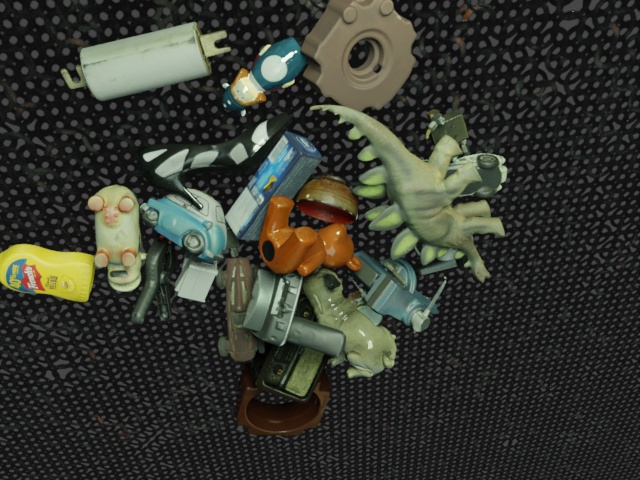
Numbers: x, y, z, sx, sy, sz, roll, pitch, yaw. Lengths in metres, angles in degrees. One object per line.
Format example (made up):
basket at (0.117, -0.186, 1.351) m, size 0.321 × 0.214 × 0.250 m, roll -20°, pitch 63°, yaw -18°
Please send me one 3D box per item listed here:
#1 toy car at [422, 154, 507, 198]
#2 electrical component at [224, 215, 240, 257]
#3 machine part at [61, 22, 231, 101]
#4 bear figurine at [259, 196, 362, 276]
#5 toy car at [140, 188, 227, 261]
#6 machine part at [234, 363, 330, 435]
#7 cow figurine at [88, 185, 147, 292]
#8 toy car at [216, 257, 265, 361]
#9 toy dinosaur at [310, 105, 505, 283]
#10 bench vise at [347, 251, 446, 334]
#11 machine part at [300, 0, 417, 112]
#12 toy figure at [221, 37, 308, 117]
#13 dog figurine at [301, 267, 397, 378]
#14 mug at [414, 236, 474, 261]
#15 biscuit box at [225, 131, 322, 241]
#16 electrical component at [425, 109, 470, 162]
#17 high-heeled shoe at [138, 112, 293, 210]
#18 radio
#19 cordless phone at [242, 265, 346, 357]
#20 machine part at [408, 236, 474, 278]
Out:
toy car at (0.244, -0.113, 0.983) m, size 0.202 × 0.056 × 0.073 m, roll -7°, pitch 120°, yaw -7°
electrical component at (-0.184, -0.003, 1.007) m, size 0.063 × 0.021 × 0.093 m, roll -11°, pitch 128°, yaw -2°
machine part at (-0.249, -0.256, 0.777) m, size 0.243 × 0.079 × 0.079 m, roll -15°, pitch 127°, yaw 0°
bear figurine at (-0.004, 0.000, 0.944) m, size 0.196 × 0.120 × 0.131 m, roll -5°, pitch 138°, yaw -36°
toy car at (-0.220, -0.035, 0.929) m, size 0.162 × 0.109 × 0.103 m, roll 33°, pitch 84°, yaw 6°
machine part at (-0.089, 0.360, 1.249) m, size 0.201 × 0.087 × 0.201 m, roll 6°, pitch 123°, yaw -15°
cow figurine at (-0.348, 0.000, 0.933) m, size 0.085 × 0.127 × 0.194 m, roll -2°, pitch 112°, yaw -10°
toy car at (-0.153, 0.135, 1.034) m, size 0.089 × 0.053 × 0.202 m, roll -2°, pitch 95°, yaw -2°
toy dinosaur at (0.166, -0.074, 0.897) m, size 0.198 × 0.105 × 0.470 m, roll -34°, pitch 120°, yaw 10°
bench vise at (0.165, 0.109, 1.051) m, size 0.240 × 0.224 × 0.129 m, roll 27°, pitch 90°, yaw -44°
machine part at (0.061, -0.275, 0.805) m, size 0.179 × 0.056 × 0.179 m, roll -15°, pitch 129°, yaw -19°
toy figure at (-0.091, -0.248, 0.825) m, size 0.154 × 0.064 × 0.057 m, roll -33°, pitch 168°, yaw 14°
dog figurine at (0.052, 0.145, 0.993) m, size 0.172 × 0.121 × 0.190 m, roll -1°, pitch 123°, yaw 48°
mug at (0.226, -0.020, 1.037) m, size 0.110 × 0.081 × 0.107 m, roll -26°, pitch 114°, yaw 13°
biscuit box at (-0.082, -0.089, 0.927) m, size 0.062 × 0.059 × 0.202 m, roll 6°, pitch 131°, yaw -52°
electrical component at (0.220, -0.181, 0.935) m, size 0.078 × 0.045 × 0.102 m, roll -18°, pitch 127°, yaw 5°
high-heeled shoe at (-0.175, -0.162, 0.885) m, size 0.249 × 0.086 × 0.145 m, roll -43°, pitch 88°, yaw -3°
radio at (-0.044, 0.207, 1.105) m, size 0.131 × 0.073 × 0.229 m, roll 23°, pitch 94°, yaw -23°
cordless phone at (-0.034, 0.126, 0.965) m, size 0.184 × 0.088 × 0.146 m, roll 15°, pitch 88°, yaw 11°
machine part at (0.255, 0.041, 1.108) m, size 0.139 × 0.039 × 0.084 m, roll -18°, pitch 132°, yaw 1°
